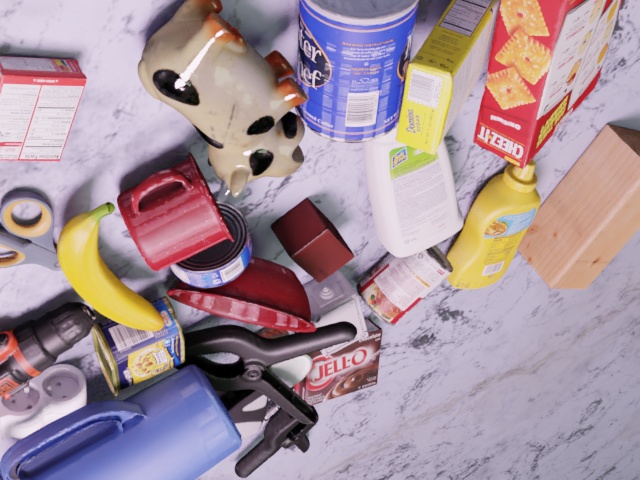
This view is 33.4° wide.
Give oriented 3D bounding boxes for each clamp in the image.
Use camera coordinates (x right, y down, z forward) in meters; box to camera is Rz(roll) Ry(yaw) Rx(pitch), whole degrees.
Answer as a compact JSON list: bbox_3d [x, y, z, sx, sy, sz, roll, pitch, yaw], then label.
[{"bbox_3d":[-0.055,0.269,1.450,0.120,0.039,0.172,-27,153,-27],"label":"clamp"},{"bbox_3d":[-0.074,0.149,1.230,0.209,0.036,0.165,5,128,-11],"label":"clamp"}]

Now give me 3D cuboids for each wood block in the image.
[{"bbox_3d":[0.359,-0.039,1.385,0.090,0.090,0.206,4,131,-44],"label":"wood block"}]

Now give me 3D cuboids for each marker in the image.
[{"bbox_3d":[-0.042,0.207,1.416,0.121,0.020,0.020,-39,146,7],"label":"marker"}]

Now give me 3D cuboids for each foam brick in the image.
[{"bbox_3d":[-0.008,0.001,1.163,0.053,0.051,0.078,-37,146,6],"label":"foam brick"}]

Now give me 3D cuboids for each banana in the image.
[{"bbox_3d":[-0.204,0.035,1.010,0.070,0.037,0.198,3,145,11],"label":"banana"}]

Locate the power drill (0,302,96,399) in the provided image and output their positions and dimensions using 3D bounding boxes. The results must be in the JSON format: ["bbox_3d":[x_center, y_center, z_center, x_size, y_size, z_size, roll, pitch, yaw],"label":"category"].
[{"bbox_3d":[-0.324,0.089,1.002,0.184,0.057,0.187,-34,146,0],"label":"power drill"}]

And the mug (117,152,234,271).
[{"bbox_3d":[-0.138,-0.027,0.984,0.081,0.093,0.117,-26,157,-3],"label":"mug"}]

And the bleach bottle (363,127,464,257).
[{"bbox_3d":[0.097,-0.089,1.132,0.102,0.068,0.251,-27,143,-12],"label":"bleach bottle"}]

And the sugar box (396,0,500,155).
[{"bbox_3d":[0.125,-0.170,0.988,0.093,0.048,0.176,98,17,-47],"label":"sugar box"}]

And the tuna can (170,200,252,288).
[{"bbox_3d":[-0.110,0.004,1.051,0.086,0.086,0.034,-27,147,-11],"label":"tuna can"}]

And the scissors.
[{"bbox_3d":[-0.243,0.004,1.003,0.201,0.016,0.096,14,123,-48],"label":"scissors"}]

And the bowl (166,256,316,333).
[{"bbox_3d":[-0.076,0.051,1.118,0.161,0.162,0.055,29,71,-53],"label":"bowl"}]

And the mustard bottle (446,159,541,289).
[{"bbox_3d":[0.221,-0.024,1.315,0.096,0.058,0.192,-12,140,-31],"label":"mustard bottle"}]

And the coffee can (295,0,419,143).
[{"bbox_3d":[0.030,-0.171,0.938,0.102,0.103,0.140,-20,144,-19],"label":"coffee can"}]

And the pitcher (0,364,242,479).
[{"bbox_3d":[-0.213,0.232,1.142,0.242,0.145,0.149,-31,180,-10],"label":"pitcher"}]

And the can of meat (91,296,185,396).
[{"bbox_3d":[-0.191,0.111,1.130,0.083,0.057,0.102,-22,155,-18],"label":"can of meat"}]

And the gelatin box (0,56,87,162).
[{"bbox_3d":[-0.237,-0.105,0.862,0.073,0.030,0.089,-4,136,-39],"label":"gelatin box"}]

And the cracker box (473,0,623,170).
[{"bbox_3d":[0.231,-0.202,1.052,0.164,0.072,0.214,-45,155,-33],"label":"cracker box"}]

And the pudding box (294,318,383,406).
[{"bbox_3d":[0.023,0.157,1.373,0.113,0.039,0.090,-15,126,-29],"label":"pudding box"}]

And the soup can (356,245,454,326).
[{"bbox_3d":[0.103,0.046,1.296,0.102,0.068,0.068,-44,145,13],"label":"soup can"}]
